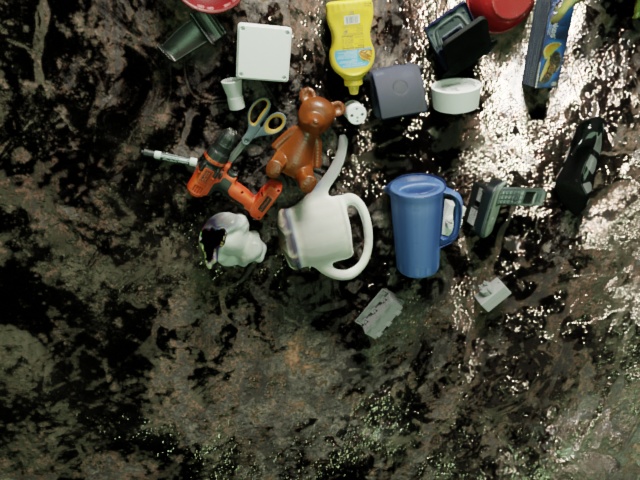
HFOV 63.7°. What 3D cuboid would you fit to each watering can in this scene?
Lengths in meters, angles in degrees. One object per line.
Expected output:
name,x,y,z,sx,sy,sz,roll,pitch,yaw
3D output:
watering can,0.004,-0.062,1.222,0.224,0.344,0.105,-13,13,-4

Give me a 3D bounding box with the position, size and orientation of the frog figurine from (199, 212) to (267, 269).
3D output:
frog figurine,-0.200,0.000,1.226,0.124,0.136,0.160,26,19,37

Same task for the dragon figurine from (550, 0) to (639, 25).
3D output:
dragon figurine,0.660,-0.569,1.087,0.240,0.408,0.124,31,9,-30
